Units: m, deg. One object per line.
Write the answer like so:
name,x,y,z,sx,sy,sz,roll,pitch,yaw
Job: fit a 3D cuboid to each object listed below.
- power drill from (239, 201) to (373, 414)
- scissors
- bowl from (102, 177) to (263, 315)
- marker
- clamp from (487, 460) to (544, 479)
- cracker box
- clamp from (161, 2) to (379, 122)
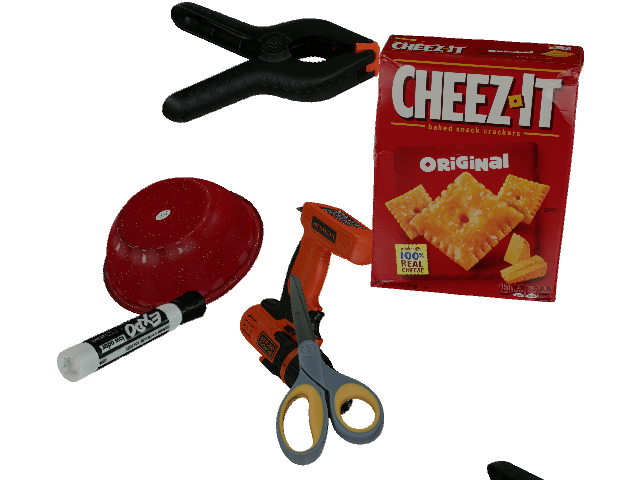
power drill,-0.001,0.068,1.121,0.057,0.188,0.185,12,19,-44
scissors,0.009,0.101,0.900,0.096,0.016,0.201,0,45,9
bowl,-0.138,-0.008,0.997,0.162,0.162,0.055,0,-41,21
marker,-0.110,0.055,0.646,0.020,0.020,0.120,0,15,33
clamp,0.215,0.241,0.835,0.210,0.036,0.164,0,33,25
cracker box,0.129,-0.059,0.910,0.164,0.214,0.072,6,24,10
clamp,-0.042,-0.148,0.833,0.171,0.120,0.039,-6,-30,-8
